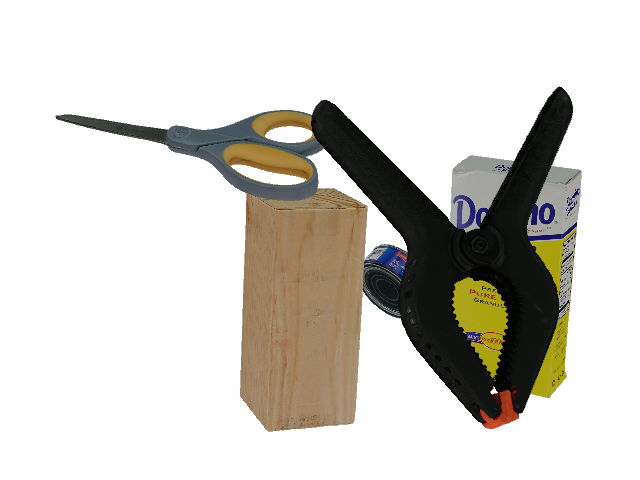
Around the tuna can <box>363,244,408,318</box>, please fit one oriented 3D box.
[{"bbox_3d":[0.084,0.048,1.216,0.086,0.086,0.033,0,38,51],"label":"tuna can"}]

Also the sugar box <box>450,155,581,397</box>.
[{"bbox_3d":[0.148,0.027,0.833,0.093,0.176,0.048,10,24,28],"label":"sugar box"}]

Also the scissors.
[{"bbox_3d":[-0.082,-0.080,0.763,0.202,0.016,0.096,23,47,22],"label":"scissors"}]

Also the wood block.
[{"bbox_3d":[-0.018,0.061,0.991,0.090,0.206,0.091,-2,14,-20],"label":"wood block"}]

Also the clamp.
[{"bbox_3d":[0.077,0.003,0.625,0.164,0.210,0.036,1,-17,-9],"label":"clamp"}]
